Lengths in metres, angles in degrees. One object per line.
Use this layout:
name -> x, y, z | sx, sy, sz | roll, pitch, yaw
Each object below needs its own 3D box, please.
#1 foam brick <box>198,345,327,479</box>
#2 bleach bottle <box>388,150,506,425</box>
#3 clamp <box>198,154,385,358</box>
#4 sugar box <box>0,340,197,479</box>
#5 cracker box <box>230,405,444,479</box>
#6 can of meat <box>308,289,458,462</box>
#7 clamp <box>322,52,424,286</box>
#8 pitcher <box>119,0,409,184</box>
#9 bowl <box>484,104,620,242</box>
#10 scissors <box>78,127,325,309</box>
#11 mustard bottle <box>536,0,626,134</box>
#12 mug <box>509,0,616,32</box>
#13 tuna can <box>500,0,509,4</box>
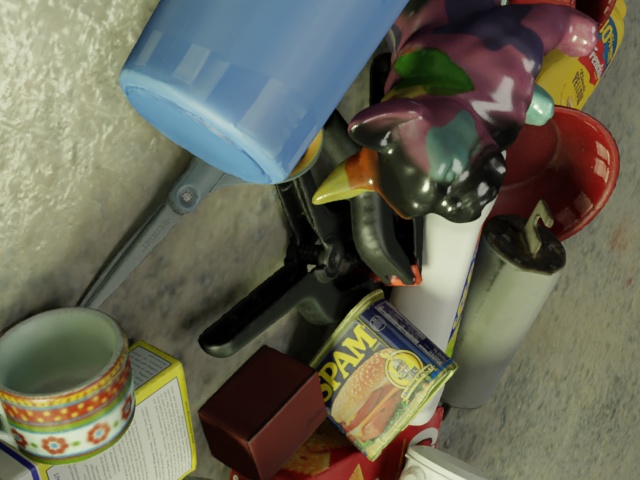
foam brick -> -0.040, 0.126, 0.766 | 0.078, 0.051, 0.053 | -43, 139, -33
bleach bottle -> 0.095, 0.015, 0.844 | 0.102, 0.068, 0.251 | -49, 155, -65
clamp -> -0.005, 0.001, 0.762 | 0.209, 0.036, 0.164 | 7, 95, -59
sugar box -> -0.152, 0.144, 0.626 | 0.175, 0.048, 0.093 | -32, 132, -37
cracker box -> 0.010, 0.225, 0.872 | 0.213, 0.072, 0.164 | -13, 118, -52
can of meat -> 0.041, 0.103, 0.805 | 0.102, 0.084, 0.057 | -52, 166, 19
clamp -> 0.037, -0.040, 0.761 | 0.120, 0.039, 0.171 | -28, 110, -48
pitcher -> -0.012, -0.162, 0.593 | 0.243, 0.149, 0.145 | -59, -174, -9
bowl -> 0.170, -0.063, 0.914 | 0.162, 0.055, 0.162 | -5, 132, -6
scissors -> -0.064, -0.024, 0.657 | 0.096, 0.016, 0.201 | 30, 81, -26
mustard bottle -> 0.232, -0.168, 0.986 | 0.191, 0.058, 0.096 | -54, 141, -22
mug -> 0.188, -0.220, 0.874 | 0.117, 0.082, 0.093 | -7, 113, -54
tuna can -> 0.113, -0.188, 0.830 | 0.085, 0.034, 0.086 | -30, 130, -44
